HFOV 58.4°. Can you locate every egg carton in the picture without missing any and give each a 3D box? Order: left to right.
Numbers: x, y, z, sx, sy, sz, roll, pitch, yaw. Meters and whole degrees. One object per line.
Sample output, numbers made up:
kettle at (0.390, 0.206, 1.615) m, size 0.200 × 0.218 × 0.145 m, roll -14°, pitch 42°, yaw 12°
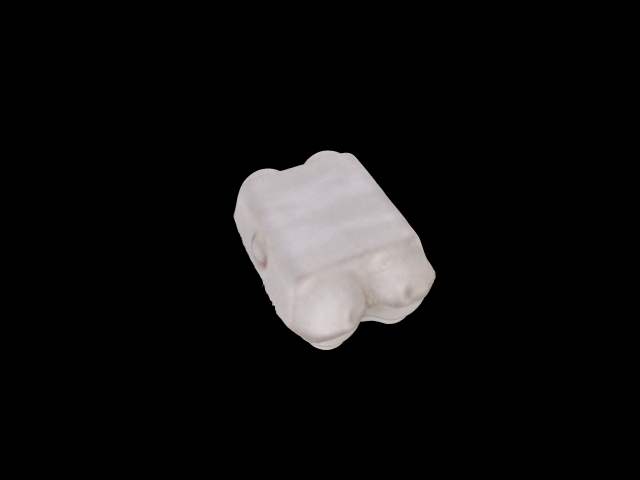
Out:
egg carton at (0.004, 0.001, 0.400) m, size 0.107 × 0.069 × 0.150 m, roll -20°, pitch 50°, yaw -17°
